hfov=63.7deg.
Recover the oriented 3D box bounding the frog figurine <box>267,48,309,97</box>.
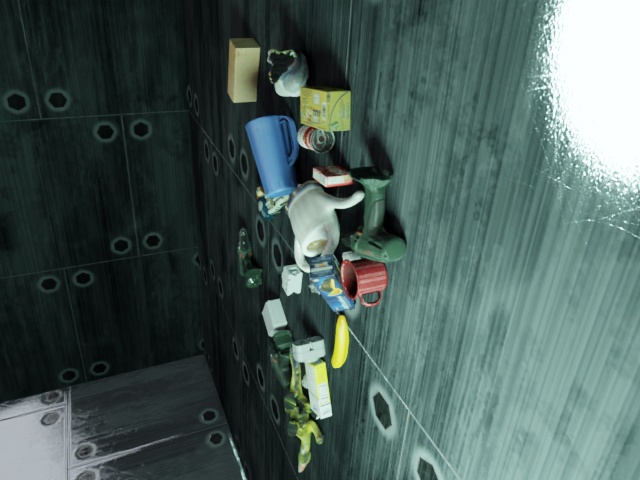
[{"bbox_3d":[-0.078,-0.457,1.449,0.139,0.122,0.157,61,-172,23],"label":"frog figurine"}]

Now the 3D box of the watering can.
[{"bbox_3d":[0.004,-0.069,1.364,0.340,0.104,0.229,-57,44,39],"label":"watering can"}]

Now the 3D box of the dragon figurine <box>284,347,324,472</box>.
[{"bbox_3d":[-0.077,0.592,1.810,0.239,0.122,0.416,120,145,-69],"label":"dragon figurine"}]
